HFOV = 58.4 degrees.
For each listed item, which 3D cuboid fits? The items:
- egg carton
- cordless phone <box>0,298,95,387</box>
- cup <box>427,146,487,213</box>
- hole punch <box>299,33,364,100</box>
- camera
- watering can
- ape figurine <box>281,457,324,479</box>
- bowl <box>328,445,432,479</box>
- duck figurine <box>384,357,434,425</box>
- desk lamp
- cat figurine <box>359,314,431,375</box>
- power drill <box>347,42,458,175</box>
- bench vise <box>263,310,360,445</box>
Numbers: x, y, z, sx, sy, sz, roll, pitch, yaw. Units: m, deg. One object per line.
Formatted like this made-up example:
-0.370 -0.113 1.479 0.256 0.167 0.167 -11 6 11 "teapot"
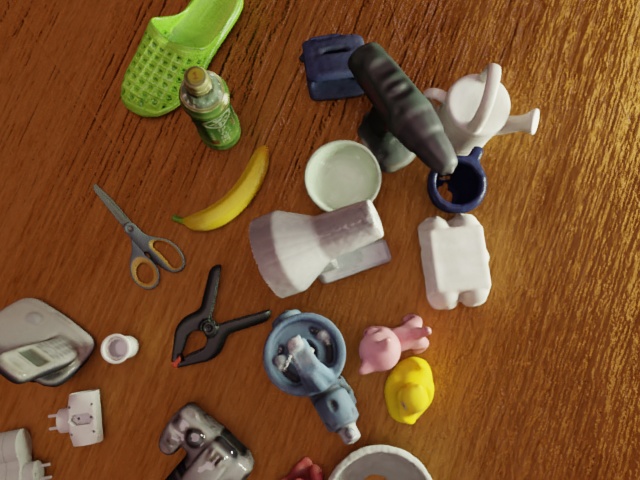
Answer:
0.214 0.034 0.913 0.107 0.069 0.150 -7 83 -2 "egg carton"
-0.424 0.149 0.821 0.147 0.185 0.094 32 83 3 "cordless phone"
0.216 -0.092 0.918 0.091 0.095 0.118 32 83 3 "cup"
0.023 -0.293 0.941 0.108 0.091 0.101 -8 83 -3 "hole punch"
-0.190 0.337 0.845 0.143 0.101 0.137 41 83 4 "camera"
0.248 -0.204 0.884 0.173 0.194 0.101 -4 82 -2 "watering can"
-0.030 0.373 0.849 0.078 0.092 0.076 -7 82 -2 "ape figurine"
0.088 0.387 0.859 0.167 0.074 0.167 0 82 -2 "bowl"
0.141 0.233 0.876 0.077 0.086 0.105 18 82 1 "duck figurine"
0.008 0.003 0.839 0.203 0.213 0.118 -19 83 -4 "desk lamp"
0.110 0.158 0.869 0.128 0.117 0.067 -19 83 -4 "cat figurine"
0.118 -0.176 0.869 0.075 0.208 0.229 -32 84 -5 "power drill"
0.005 0.187 0.811 0.207 0.219 0.121 42 83 4 "bench vise"
